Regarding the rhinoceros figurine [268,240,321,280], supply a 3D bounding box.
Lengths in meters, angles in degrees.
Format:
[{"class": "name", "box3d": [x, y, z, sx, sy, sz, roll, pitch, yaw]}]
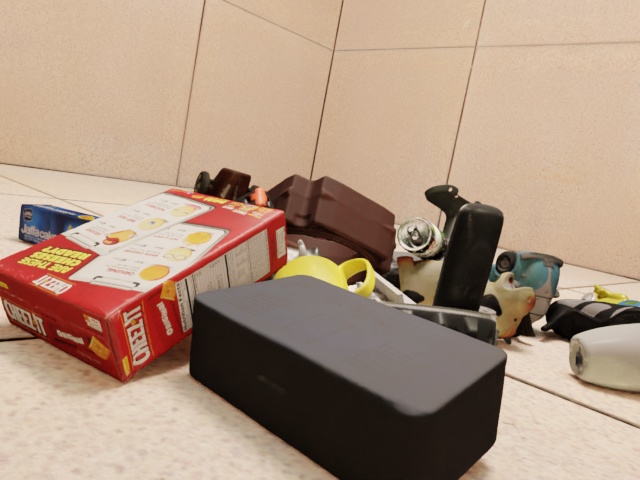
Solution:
[{"class": "rhinoceros figurine", "box3d": [-0.093, 0.036, 0.656, 0.190, 0.112, 0.073, 2, 5, -1]}]

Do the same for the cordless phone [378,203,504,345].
[{"class": "cordless phone", "box3d": [0.104, 0.050, 0.515, 0.147, 0.184, 0.089, 9, 11, -14]}]

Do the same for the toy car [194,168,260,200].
[{"class": "toy car", "box3d": [-0.153, -0.018, 0.760, 0.089, 0.202, 0.053, 17, 42, -24]}]

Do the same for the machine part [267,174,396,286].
[{"class": "machine part", "box3d": [-0.002, -0.002, 0.819, 0.201, 0.087, 0.201, 28, -30, -26]}]

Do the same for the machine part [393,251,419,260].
[{"class": "machine part", "box3d": [0.172, 0.061, 1.008, 0.243, 0.079, 0.079, 6, 8, -40]}]

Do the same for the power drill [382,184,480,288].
[{"class": "power drill", "box3d": [0.212, 0.009, 0.947, 0.232, 0.207, 0.086, 23, -27, -27]}]

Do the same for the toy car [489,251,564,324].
[{"class": "toy car", "box3d": [0.307, 0.086, 0.856, 0.109, 0.103, 0.161, 15, -33, -28]}]

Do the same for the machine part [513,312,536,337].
[{"class": "machine part", "box3d": [0.263, 0.106, 0.818, 0.039, 0.084, 0.139, -23, 14, -29]}]

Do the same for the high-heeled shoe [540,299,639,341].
[{"class": "high-heeled shoe", "box3d": [0.443, 0.126, 0.780, 0.145, 0.086, 0.249, -7, 5, -41]}]

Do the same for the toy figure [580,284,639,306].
[{"class": "toy figure", "box3d": [0.489, 0.134, 0.860, 0.089, 0.082, 0.180, 41, -9, -13]}]

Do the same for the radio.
[{"class": "radio", "box3d": [0.014, 0.094, 0.410, 0.230, 0.073, 0.131, 18, 19, 42]}]

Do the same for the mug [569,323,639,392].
[{"class": "mug", "box3d": [0.356, 0.135, 0.646, 0.107, 0.080, 0.109, 1, 12, -1]}]

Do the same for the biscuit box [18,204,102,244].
[{"class": "biscuit box", "box3d": [-0.364, -0.008, 0.820, 0.203, 0.059, 0.063, 12, 7, 19]}]

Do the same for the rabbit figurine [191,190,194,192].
[{"class": "rabbit figurine", "box3d": [-0.223, -0.041, 1.128, 0.173, 0.121, 0.162, 38, 24, 33]}]

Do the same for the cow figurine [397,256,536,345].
[{"class": "cow figurine", "box3d": [0.206, 0.082, 0.771, 0.195, 0.127, 0.085, -3, -9, 36]}]
